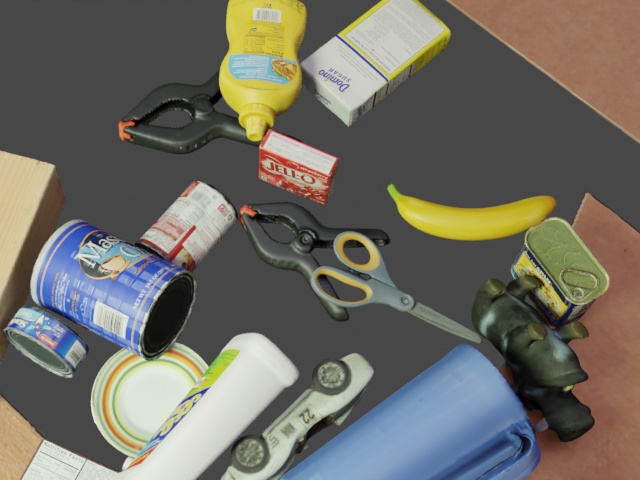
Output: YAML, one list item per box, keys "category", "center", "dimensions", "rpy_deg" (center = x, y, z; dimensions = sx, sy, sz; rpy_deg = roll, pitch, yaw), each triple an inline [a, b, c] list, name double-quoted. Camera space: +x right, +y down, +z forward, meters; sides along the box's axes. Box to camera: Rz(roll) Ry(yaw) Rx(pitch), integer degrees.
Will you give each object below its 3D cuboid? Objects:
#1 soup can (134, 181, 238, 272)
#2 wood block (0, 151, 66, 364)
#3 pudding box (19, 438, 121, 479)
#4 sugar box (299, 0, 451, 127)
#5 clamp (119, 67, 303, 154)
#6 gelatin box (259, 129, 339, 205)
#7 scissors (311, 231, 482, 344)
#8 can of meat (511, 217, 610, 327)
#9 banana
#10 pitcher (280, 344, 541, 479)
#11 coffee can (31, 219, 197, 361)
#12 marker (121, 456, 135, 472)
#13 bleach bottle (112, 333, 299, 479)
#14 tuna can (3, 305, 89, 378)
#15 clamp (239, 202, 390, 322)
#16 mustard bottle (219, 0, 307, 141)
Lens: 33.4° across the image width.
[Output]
- category: "soup can"
  center: [-0.147, -0.009, 1.182]
  dimensions: [0.068, 0.068, 0.102]
  rpy_deg: [35, 67, 12]
- category: "wood block"
  center: [-0.356, 0.015, 1.146]
  dimensions: [0.091, 0.090, 0.206]
  rpy_deg: [15, 65, 2]
- category: "pudding box"
  center: [-0.261, 0.266, 1.062]
  dimensions: [0.090, 0.039, 0.113]
  rpy_deg: [23, 63, 8]
- category: "sugar box"
  center: [0.068, -0.227, 1.313]
  dimensions: [0.176, 0.048, 0.093]
  rpy_deg: [-40, 73, -16]
- category: "clamp"
  center: [-0.137, -0.161, 1.272]
  dimensions: [0.209, 0.036, 0.164]
  rpy_deg: [-9, 64, -12]
- category: "gelatin box"
  center: [-0.026, -0.082, 1.222]
  dimensions: [0.089, 0.073, 0.030]
  rpy_deg: [23, 65, 6]
- category: "scissors"
  center: [0.089, 0.049, 1.179]
  dimensions: [0.201, 0.016, 0.096]
  rpy_deg: [13, 69, -11]
- category: "can of meat"
  center: [0.262, 0.039, 1.177]
  dimensions: [0.057, 0.084, 0.102]
  rpy_deg: [-28, 70, -16]
- category: "banana"
  center: [0.176, -0.030, 1.230]
  dimensions: [0.198, 0.037, 0.069]
  rpy_deg: [6, 65, -1]
- category: "pitcher"
  center: [0.089, 0.222, 1.051]
  dimensions: [0.242, 0.149, 0.145]
  rpy_deg: [-32, 74, -14]
- category: "coffee can"
  center: [-0.215, 0.052, 1.119]
  dimensions: [0.140, 0.103, 0.102]
  rpy_deg: [24, 65, 17]
- category: "marker"
  center: [-0.144, 0.253, 1.086]
  dimensions: [0.121, 0.020, 0.020]
  rpy_deg: [23, 65, 7]
- category: "bleach bottle"
  center: [-0.132, 0.202, 1.041]
  dimensions: [0.068, 0.103, 0.250]
  rpy_deg: [47, 68, -11]
- category: "tuna can"
  center: [-0.284, 0.106, 1.110]
  dimensions: [0.086, 0.086, 0.033]
  rpy_deg: [28, 65, 9]
- category: "clamp"
  center: [-0.008, 0.001, 1.204]
  dimensions: [0.171, 0.039, 0.120]
  rpy_deg: [37, 61, 6]
- category: "mustard bottle"
  center: [-0.068, -0.200, 1.251]
  dimensions: [0.096, 0.058, 0.191]
  rpy_deg: [6, 61, -5]
